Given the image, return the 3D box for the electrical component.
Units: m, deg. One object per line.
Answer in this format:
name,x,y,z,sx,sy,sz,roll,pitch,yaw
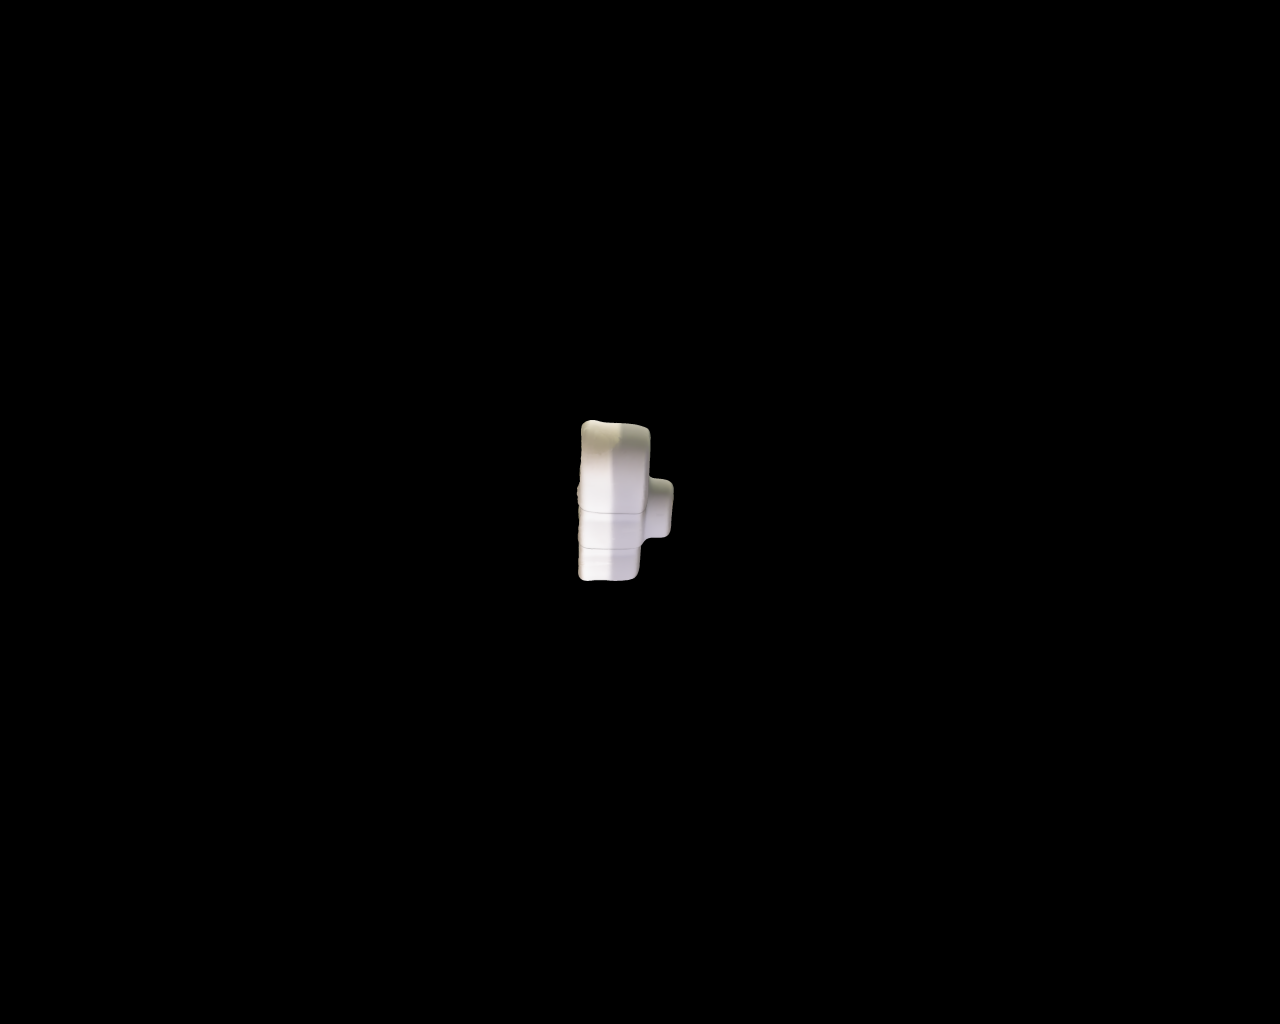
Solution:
electrical component,0.001,-0.003,0.650,0.074,0.052,0.138,2,-31,-3
